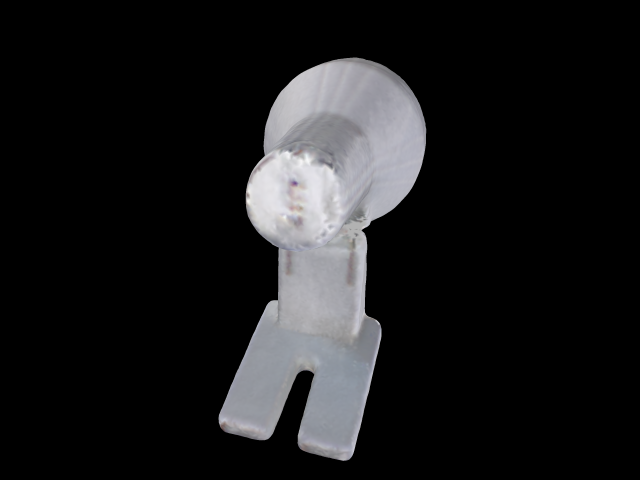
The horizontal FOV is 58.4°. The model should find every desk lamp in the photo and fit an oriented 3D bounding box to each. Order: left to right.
[{"bbox_3d":[0.004,0.001,0.400,0.117,0.214,0.203,8,39,10],"label":"desk lamp"}]
